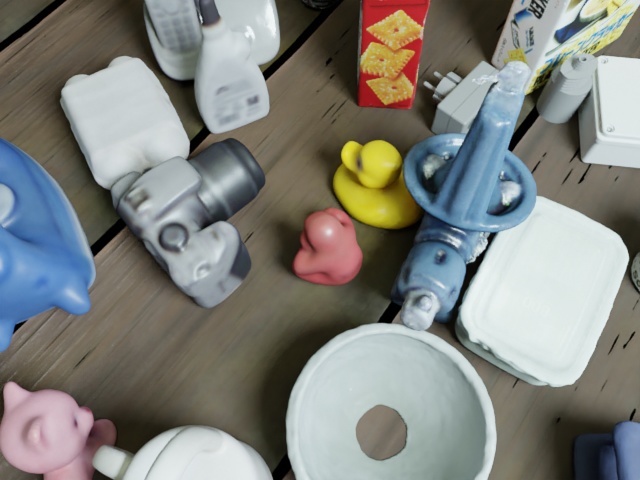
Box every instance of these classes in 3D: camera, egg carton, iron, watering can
[{"bbox_3d":[-0.112,-0.033,0.554,0.137,0.101,0.143,-40,71,-15],"label":"camera"},{"bbox_3d":[-0.207,-0.124,0.612,0.107,0.069,0.150,-28,69,-11],"label":"egg carton"},{"bbox_3d":[-0.311,-0.035,0.535,0.119,0.141,0.258,-26,68,-10],"label":"iron"},{"bbox_3d":[-0.082,0.185,0.406,0.173,0.194,0.101,-1,66,1],"label":"watering can"}]

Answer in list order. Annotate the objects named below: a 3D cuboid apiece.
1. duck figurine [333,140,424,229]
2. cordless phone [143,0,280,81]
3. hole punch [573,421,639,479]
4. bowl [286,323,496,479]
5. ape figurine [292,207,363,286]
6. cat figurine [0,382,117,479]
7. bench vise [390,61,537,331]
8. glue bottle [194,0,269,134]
[{"bbox_3d":[0.062,-0.062,0.574,0.104,0.086,0.077,31,70,13],"label":"duck figurine"},{"bbox_3d":[-0.123,-0.266,0.611,0.147,0.185,0.094,-16,67,-6],"label":"cordless phone"},{"bbox_3d":[0.267,0.200,0.453,0.101,0.091,0.108,4,66,2],"label":"hole punch"},{"bbox_3d":[0.056,0.159,0.482,0.167,0.075,0.167,0,66,1],"label":"bowl"},{"bbox_3d":[0.005,0.002,0.542,0.078,0.092,0.076,-38,71,-15],"label":"ape figurine"},{"bbox_3d":[-0.211,0.175,0.454,0.067,0.118,0.127,-13,67,-5],"label":"cat figurine"},{"bbox_3d":[0.130,-0.028,0.485,0.121,0.220,0.207,5,66,3],"label":"bench vise"},{"bbox_3d":[-0.097,-0.178,0.578,0.078,0.173,0.037,-22,67,-9],"label":"glue bottle"}]
